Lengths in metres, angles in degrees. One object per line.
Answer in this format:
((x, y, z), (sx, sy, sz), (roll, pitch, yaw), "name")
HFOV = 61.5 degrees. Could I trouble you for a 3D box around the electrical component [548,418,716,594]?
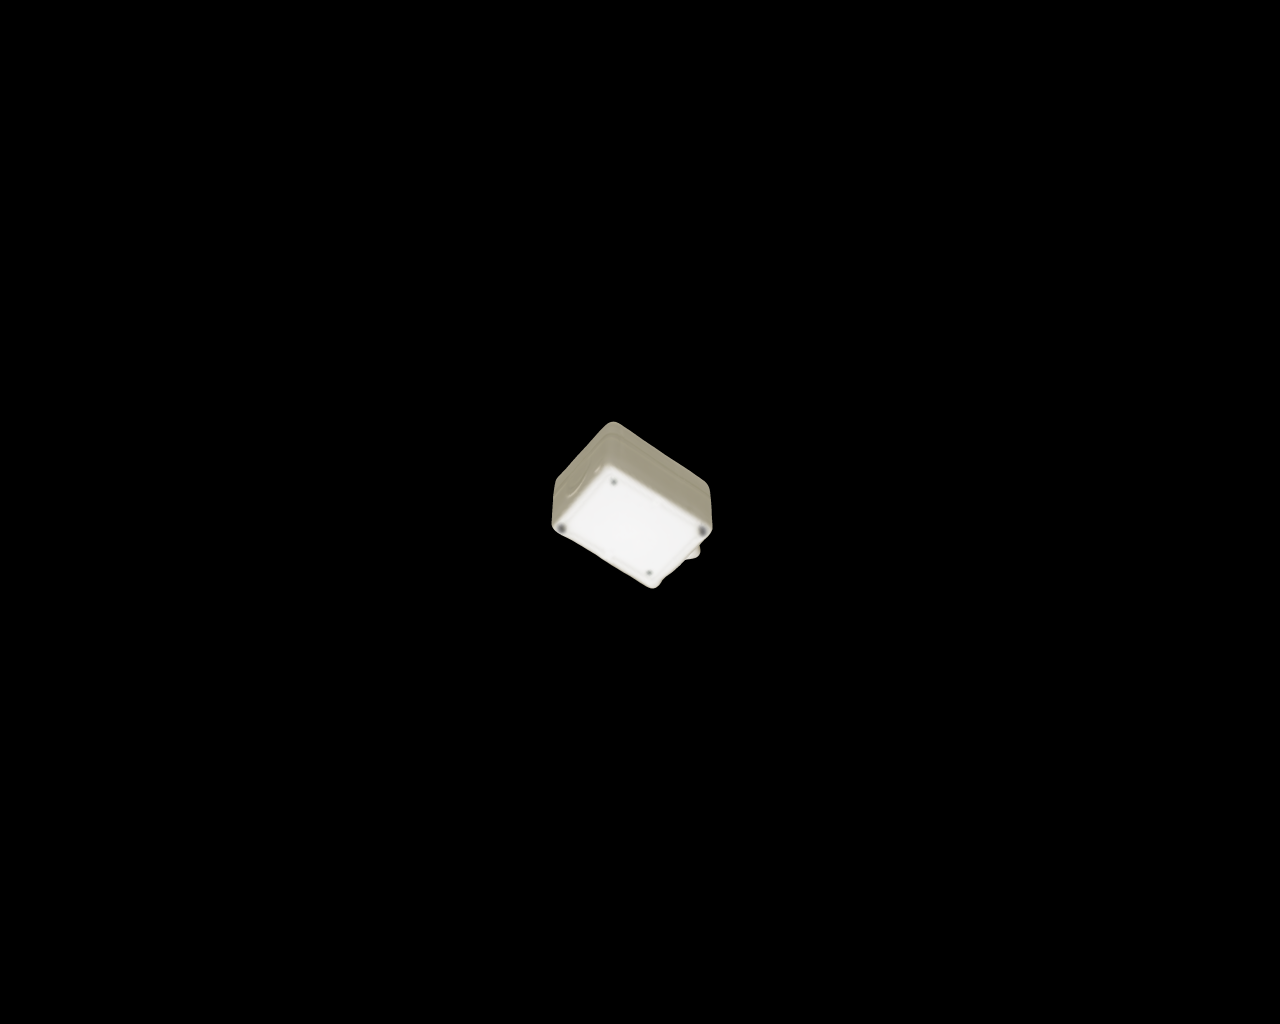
((0.001, -0.003, 0.650), (0.096, 0.061, 0.061), (33, 29, -21), "electrical component")
